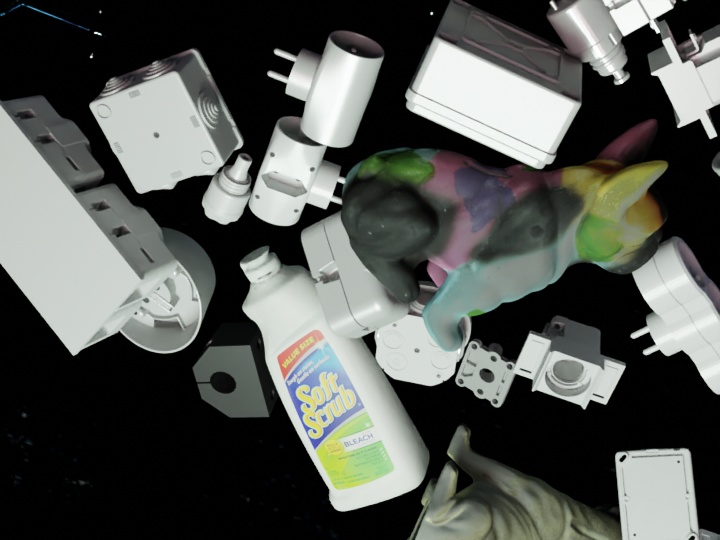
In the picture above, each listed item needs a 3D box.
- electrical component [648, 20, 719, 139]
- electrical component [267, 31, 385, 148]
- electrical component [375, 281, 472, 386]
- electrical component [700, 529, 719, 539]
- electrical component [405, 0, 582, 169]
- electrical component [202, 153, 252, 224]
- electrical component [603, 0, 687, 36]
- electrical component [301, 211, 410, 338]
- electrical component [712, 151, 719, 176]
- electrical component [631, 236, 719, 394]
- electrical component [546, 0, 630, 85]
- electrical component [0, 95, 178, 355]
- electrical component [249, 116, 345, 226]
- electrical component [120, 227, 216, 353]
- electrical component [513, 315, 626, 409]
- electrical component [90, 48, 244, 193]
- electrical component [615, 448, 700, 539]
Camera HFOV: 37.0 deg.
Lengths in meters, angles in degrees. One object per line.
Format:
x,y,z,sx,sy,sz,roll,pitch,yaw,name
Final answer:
0.241,-0.139,0.751,0.064,0.042,0.081,-25,113,22,electrical component
-0.031,-0.143,0.813,0.079,0.043,0.077,22,123,0,electrical component
0.052,0.054,0.907,0.080,0.051,0.080,6,122,10,electrical component
0.342,0.277,0.973,0.089,0.050,0.055,19,123,2,electrical component
0.096,-0.133,0.750,0.109,0.108,0.056,24,120,-2,electrical component
-0.105,-0.069,0.879,0.035,0.035,0.061,28,125,-4,electrical component
0.194,-0.195,0.726,0.055,0.048,0.066,-27,104,31,electrical component
0.000,0.000,0.864,0.059,0.054,0.095,-25,73,25,electrical component
0.289,-0.065,0.783,0.045,0.045,0.055,-27,111,26,electrical component
0.253,0.044,0.852,0.074,0.052,0.138,-30,110,28,electrical component
0.164,-0.165,0.755,0.040,0.040,0.078,-29,110,27,electrical component
-0.247,-0.040,0.886,0.186,0.060,0.105,50,121,6,electrical component
-0.040,-0.072,0.858,0.079,0.043,0.077,20,123,-6,electrical component
-0.175,0.015,0.930,0.099,0.064,0.099,6,122,10,electrical component
0.172,0.073,0.882,0.081,0.063,0.042,20,123,2,electrical component
-0.154,-0.116,0.855,0.100,0.048,0.099,-16,115,21,electrical component
0.256,0.202,0.922,0.062,0.061,0.096,-6,78,17,electrical component
